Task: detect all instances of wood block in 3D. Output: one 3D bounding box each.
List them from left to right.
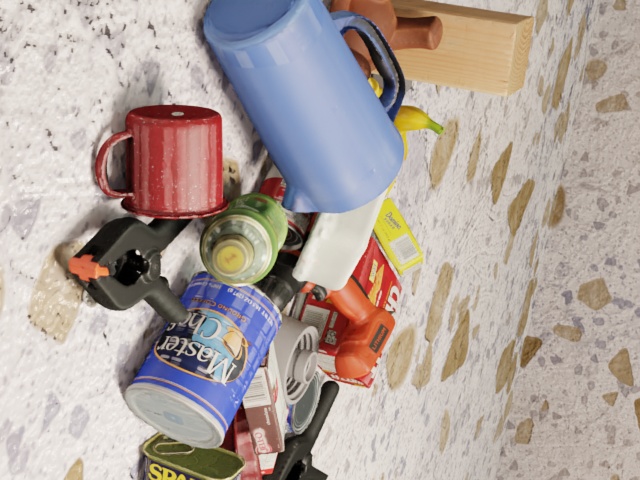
[{"bbox_3d":[0.149,-0.244,1.321,0.090,0.206,0.091,-34,134,-60],"label":"wood block"}]

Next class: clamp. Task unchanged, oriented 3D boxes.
[{"bbox_3d":[-0.153,0.029,0.918,0.171,0.039,0.120,-22,114,-60],"label":"clamp"},{"bbox_3d":[-0.026,0.289,1.453,0.209,0.036,0.164,-22,123,-64],"label":"clamp"}]

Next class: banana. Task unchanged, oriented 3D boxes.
[{"bbox_3d":[0.112,-0.148,1.462,0.037,0.069,0.198,-38,-178,-11],"label":"banana"}]

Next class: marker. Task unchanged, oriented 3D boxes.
[{"bbox_3d":[-0.170,0.045,0.954,0.121,0.020,0.020,-8,110,-68],"label":"marker"}]

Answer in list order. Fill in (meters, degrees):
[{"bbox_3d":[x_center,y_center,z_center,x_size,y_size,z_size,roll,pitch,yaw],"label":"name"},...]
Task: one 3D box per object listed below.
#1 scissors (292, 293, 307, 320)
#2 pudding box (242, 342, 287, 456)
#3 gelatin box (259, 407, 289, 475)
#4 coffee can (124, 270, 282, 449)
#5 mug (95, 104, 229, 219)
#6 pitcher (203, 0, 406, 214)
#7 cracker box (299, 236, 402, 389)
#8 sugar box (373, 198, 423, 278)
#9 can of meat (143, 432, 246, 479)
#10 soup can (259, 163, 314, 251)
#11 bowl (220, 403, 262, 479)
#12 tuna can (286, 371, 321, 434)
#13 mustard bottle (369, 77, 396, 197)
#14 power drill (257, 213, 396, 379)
[{"bbox_3d":[-0.009,0.002,1.344,0.096,0.016,0.201,63,45,-58],"label":"scissors"},{"bbox_3d":[-0.065,0.172,1.206,0.090,0.039,0.113,-91,173,-67],"label":"pudding box"},{"bbox_3d":[-0.074,0.243,1.312,0.073,0.030,0.089,21,83,-68],"label":"gelatin box"},{"bbox_3d":[-0.111,0.115,1.033,0.103,0.103,0.140,76,35,-51],"label":"coffee can"},{"bbox_3d":[-0.134,-0.067,0.899,0.117,0.093,0.081,-8,110,-30],"label":"mug"},{"bbox_3d":[-0.009,-0.153,1.044,0.242,0.145,0.149,58,27,-47],"label":"pitcher"},{"bbox_3d":[0.044,0.099,1.461,0.213,0.072,0.164,53,53,-64],"label":"cracker box"},{"bbox_3d":[0.105,-0.001,1.474,0.093,0.048,0.176,61,5,7],"label":"sugar box"},{"bbox_3d":[-0.131,0.251,1.073,0.057,0.102,0.084,-32,134,-62],"label":"can of meat"},{"bbox_3d":[-0.032,-0.049,1.178,0.068,0.069,0.102,69,40,-57],"label":"soup can"},{"bbox_3d":[-0.101,0.256,1.164,0.162,0.055,0.162,-9,90,-88],"label":"bowl"},{"bbox_3d":[-0.031,0.208,1.394,0.086,0.034,0.086,14,90,-69],"label":"tuna can"},{"bbox_3d":[0.062,-0.141,1.373,0.191,0.058,0.096,78,31,-49],"label":"mustard bottle"},{"bbox_3d":[0.008,0.074,1.271,0.187,0.057,0.184,58,44,-24],"label":"power drill"}]
